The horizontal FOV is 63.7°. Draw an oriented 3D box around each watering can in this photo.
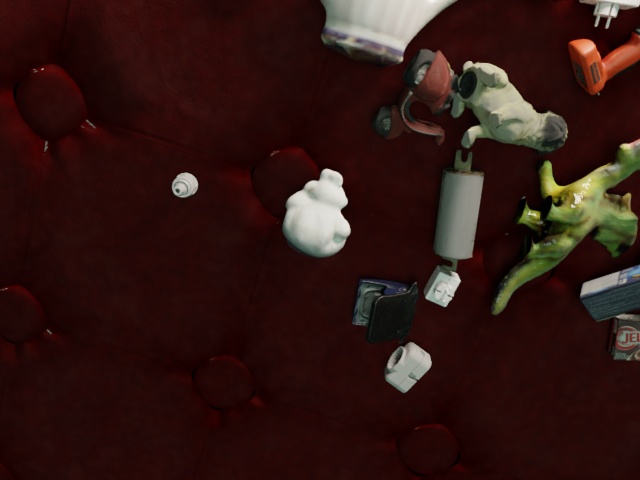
[{"bbox_3d":[0.139,-0.409,0.887,0.347,0.106,0.221,13,109,-10],"label":"watering can"}]

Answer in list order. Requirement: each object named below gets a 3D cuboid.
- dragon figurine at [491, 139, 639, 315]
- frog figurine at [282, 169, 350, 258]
[{"bbox_3d":[0.497,-0.012,0.983,0.242,0.125,0.402,10,117,-8],"label":"dragon figurine"},{"bbox_3d":[0.003,-0.050,0.995,0.138,0.124,0.156,38,119,12],"label":"frog figurine"}]
